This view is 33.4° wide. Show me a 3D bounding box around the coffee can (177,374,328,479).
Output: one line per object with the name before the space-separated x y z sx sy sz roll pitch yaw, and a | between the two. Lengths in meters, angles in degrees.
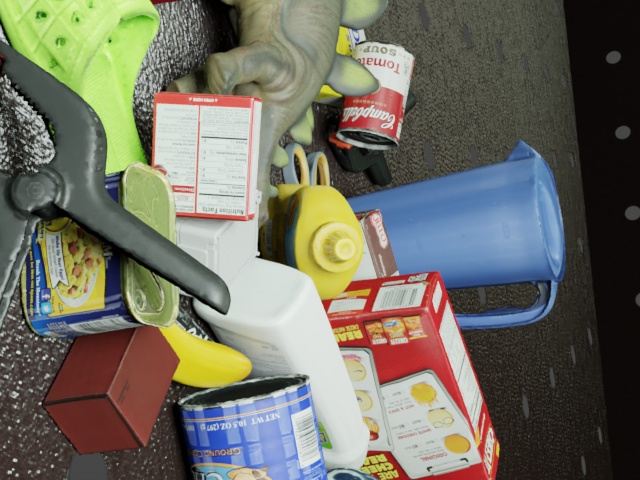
coffee can | -0.045 0.181 0.806 0.102 0.103 0.140 -13 92 -68

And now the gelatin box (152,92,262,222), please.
gelatin box | -0.081 -0.059 0.762 0.030 0.073 0.089 -30 123 -79

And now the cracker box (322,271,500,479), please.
cracker box | 0.061 0.138 1.001 0.072 0.164 0.213 -63 137 -53

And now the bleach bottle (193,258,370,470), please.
bleach bottle | -0.020 0.127 0.922 0.068 0.103 0.251 -53 140 -32

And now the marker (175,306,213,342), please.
marker | -0.099 0.075 0.831 0.121 0.020 0.020 54 33 -48

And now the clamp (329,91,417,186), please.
clamp | 0.064 -0.127 1.245 0.171 0.039 0.120 6 100 -68

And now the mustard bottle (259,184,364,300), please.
mustard bottle | -0.005 0.001 0.908 0.192 0.058 0.096 -167 -103 -75

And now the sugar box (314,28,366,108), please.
sugar box | 0.008 -0.198 1.171 0.176 0.048 0.093 -8 92 -66

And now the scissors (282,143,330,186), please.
scissors | -0.017 -0.012 1.073 0.096 0.016 0.201 47 40 -48

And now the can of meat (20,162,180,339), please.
can of meat | -0.140 0.010 0.673 0.057 0.084 0.102 24 59 -64

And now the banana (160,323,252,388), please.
banana | -0.108 0.061 0.765 0.037 0.069 0.197 43 -15 42

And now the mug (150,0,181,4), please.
mug | -0.116 -0.225 0.801 0.093 0.117 0.081 -155 -121 -83

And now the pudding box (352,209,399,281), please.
pudding box | 0.028 0.031 1.034 0.039 0.090 0.113 -30 108 -50

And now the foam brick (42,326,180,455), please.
foam brick | -0.135 0.092 0.696 0.078 0.051 0.053 -72 143 -48

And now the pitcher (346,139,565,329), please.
pitcher | 0.131 0.004 1.120 0.149 0.243 0.145 -75 147 -46

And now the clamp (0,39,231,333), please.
clamp | -0.149 -0.022 0.615 0.036 0.164 0.210 114 -38 -76

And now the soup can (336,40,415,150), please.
soup can | 0.060 -0.154 1.142 0.068 0.069 0.102 29 71 -62
